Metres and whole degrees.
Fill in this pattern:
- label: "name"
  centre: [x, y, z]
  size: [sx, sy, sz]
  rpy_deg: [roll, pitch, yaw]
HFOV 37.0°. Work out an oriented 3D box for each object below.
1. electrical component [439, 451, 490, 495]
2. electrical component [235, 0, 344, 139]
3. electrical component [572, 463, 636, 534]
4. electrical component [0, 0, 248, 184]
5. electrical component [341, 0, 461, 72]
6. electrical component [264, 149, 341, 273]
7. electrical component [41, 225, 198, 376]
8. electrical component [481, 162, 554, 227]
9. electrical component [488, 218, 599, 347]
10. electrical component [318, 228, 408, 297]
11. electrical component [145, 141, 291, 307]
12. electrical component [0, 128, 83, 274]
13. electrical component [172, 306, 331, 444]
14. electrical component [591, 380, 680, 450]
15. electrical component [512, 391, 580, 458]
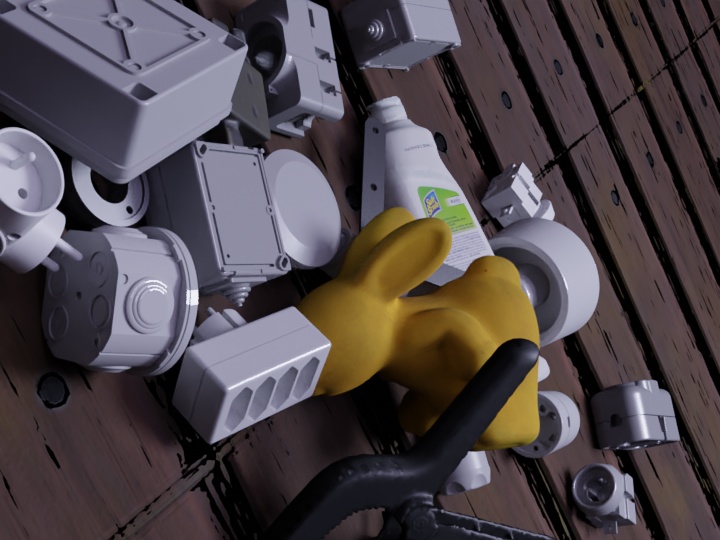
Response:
- label: "electrical component"
  centre: [0.071, 0.135, 0.805]
  size: [0.043, 0.043, 0.062]
  rpy_deg: [-2, 74, -54]
- label: "electrical component"
  centre: [-0.054, -0.147, 0.767]
  size: [0.056, 0.050, 0.089]
  rpy_deg: [10, 66, -52]
- label: "electrical component"
  centre: [0.222, 0.204, 0.976]
  size: [0.055, 0.048, 0.066]
  rpy_deg: [39, 45, -47]
- label: "electrical component"
  centre: [-0.136, -0.112, 0.589]
  size: [0.109, 0.056, 0.108]
  rpy_deg: [32, 37, 9]
- label: "electrical component"
  centre: [0.030, -0.207, 0.900]
  size: [0.096, 0.062, 0.061]
  rpy_deg: [-12, 84, -55]
- label: "electrical component"
  centre: [-0.054, -0.035, 0.711]
  size: [0.080, 0.051, 0.080]
  rpy_deg: [28, 52, -44]
- label: "electrical component"
  centre: [-0.126, 0.015, 0.564]
  size: [0.051, 0.080, 0.080]
  rpy_deg: [7, 68, -46]
- label: "electrical component"
  centre: [0.149, -0.061, 1.006]
  size: [0.055, 0.048, 0.066]
  rpy_deg: [49, 40, -16]
- label: "electrical component"
  centre: [0.138, 0.015, 0.904]
  size: [0.060, 0.108, 0.108]
  rpy_deg: [-25, 94, -49]
- label: "electrical component"
  centre: [0.000, 0.000, 0.777]
  size: [0.065, 0.044, 0.044]
  rpy_deg: [39, 45, -30]
- label: "electrical component"
  centre: [-0.089, -0.022, 0.647]
  size: [0.062, 0.061, 0.096]
  rpy_deg: [-1, 75, -54]
- label: "electrical component"
  centre: [-0.172, -0.024, 0.522]
  size: [0.079, 0.077, 0.044]
  rpy_deg: [42, 43, -35]
- label: "electrical component"
  centre: [-0.076, 0.049, 0.639]
  size: [0.083, 0.047, 0.076]
  rpy_deg: [-21, 53, -43]
- label: "electrical component"
  centre: [0.272, 0.144, 1.064]
  size: [0.095, 0.054, 0.059]
  rpy_deg: [13, 64, -51]
- label: "electrical component"
  centre: [0.155, 0.129, 0.914]
  size: [0.047, 0.055, 0.055]
  rpy_deg: [2, 72, -57]
